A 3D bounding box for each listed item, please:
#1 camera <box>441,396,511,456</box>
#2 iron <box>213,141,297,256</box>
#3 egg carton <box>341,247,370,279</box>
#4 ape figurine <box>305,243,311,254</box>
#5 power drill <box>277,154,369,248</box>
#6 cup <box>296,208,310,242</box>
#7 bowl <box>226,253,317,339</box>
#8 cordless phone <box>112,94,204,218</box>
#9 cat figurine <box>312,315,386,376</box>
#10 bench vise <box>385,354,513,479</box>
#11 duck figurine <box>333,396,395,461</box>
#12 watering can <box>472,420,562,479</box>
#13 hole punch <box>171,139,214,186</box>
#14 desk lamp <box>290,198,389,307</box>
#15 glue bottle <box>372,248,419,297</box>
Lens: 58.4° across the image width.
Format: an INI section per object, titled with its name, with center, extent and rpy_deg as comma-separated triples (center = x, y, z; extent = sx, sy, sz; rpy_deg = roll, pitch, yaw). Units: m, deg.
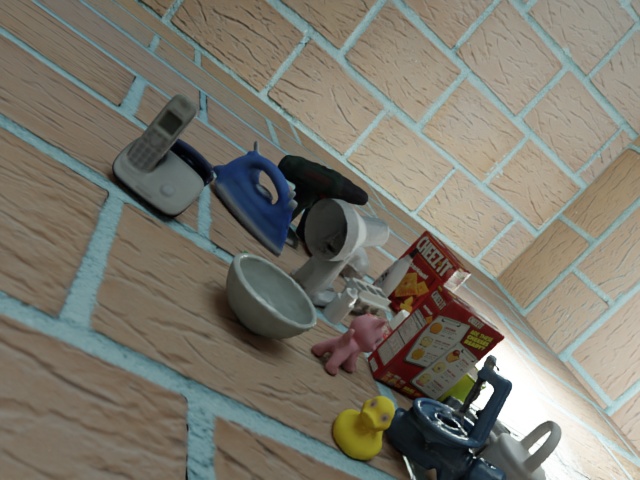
[camera]
center = 0.286, 0.353, 1.085
extent = 0.136, 0.100, 0.143
rpy_deg = 45, 15, 13
[iron]
center = -0.122, -0.100, 1.278
extent = 0.257, 0.141, 0.119
rpy_deg = 48, 16, 25
[egg carton]
center = 0.073, 0.046, 1.502
extent = 0.107, 0.069, 0.150
rpy_deg = 36, 15, -19
[ape figurine]
center = 0.013, 0.005, 1.419
extent = 0.076, 0.092, 0.078
rpy_deg = 49, 16, 29
[power drill]
center = -0.027, -0.088, 1.353
extent = 0.230, 0.208, 0.075
rpy_deg = 34, 16, -26
[cup]
center = -0.007, -0.032, 1.471
extent = 0.118, 0.095, 0.091
rpy_deg = 39, 14, -10
[bowl]
center = -0.089, 0.101, 0.906
extent = 0.168, 0.074, 0.167
rpy_deg = 38, 15, -11
[cordless phone]
center = -0.251, -0.145, 0.990
extent = 0.148, 0.185, 0.094
rpy_deg = 39, 14, -9
[cat figurine]
center = 0.064, 0.173, 1.007
extent = 0.067, 0.117, 0.128
rpy_deg = 48, 16, 24
[bench vise]
center = 0.237, 0.296, 0.887
extent = 0.207, 0.219, 0.122
rpy_deg = 42, 14, 2
[duck figurine]
center = 0.075, 0.263, 0.833
extent = 0.077, 0.086, 0.105
rpy_deg = 47, 15, 23
[watering can]
center = 0.330, 0.376, 0.945
extent = 0.173, 0.194, 0.101
rpy_deg = 38, 14, -11
[hole punch]
center = -0.267, -0.152, 1.158
extent = 0.109, 0.091, 0.101
rpy_deg = 40, 14, -5
[desk lamp]
center = 0.035, 0.026, 1.169
extent = 0.204, 0.213, 0.117
rpy_deg = 22, 23, -52
[glue bottle]
center = 0.198, 0.085, 1.498
extent = 0.037, 0.173, 0.078
rpy_deg = 37, 15, -15
